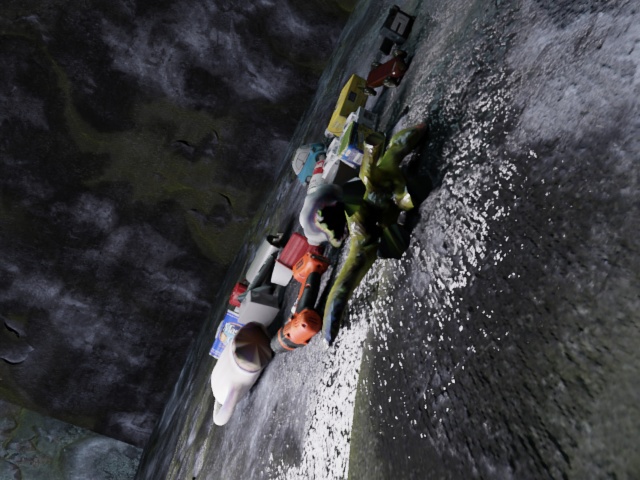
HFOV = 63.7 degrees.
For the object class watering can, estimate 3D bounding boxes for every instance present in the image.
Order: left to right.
[{"bbox_3d":[-0.200,0.293,1.305,0.220,0.103,0.355,-57,15,28],"label":"watering can"}]

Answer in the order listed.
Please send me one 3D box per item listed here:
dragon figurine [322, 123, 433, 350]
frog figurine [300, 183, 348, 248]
[{"bbox_3d":[0.085,-0.026,0.847,0.241,0.122,0.413,79,-144,-81],"label":"dragon figurine"},{"bbox_3d":[0.003,-0.057,1.130,0.160,0.122,0.137,-163,78,-66],"label":"frog figurine"}]
